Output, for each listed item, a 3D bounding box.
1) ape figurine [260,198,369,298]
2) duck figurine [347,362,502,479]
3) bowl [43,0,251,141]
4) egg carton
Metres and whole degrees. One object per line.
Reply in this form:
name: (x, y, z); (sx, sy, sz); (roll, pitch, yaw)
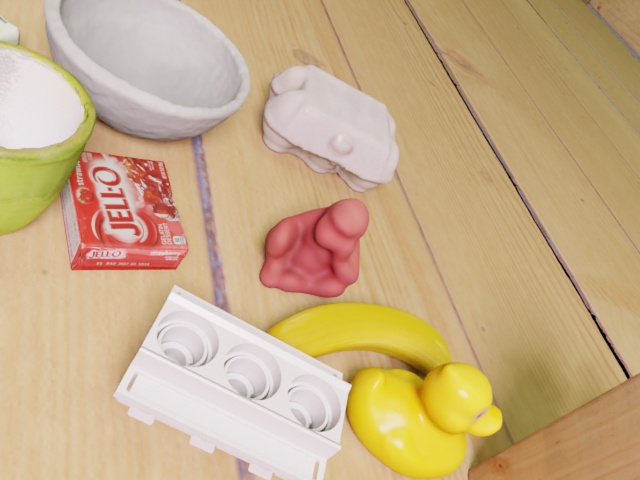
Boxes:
ape figurine: (0.004, 0.002, 0.450); (0.078, 0.092, 0.076); (43, 38, 5)
duck figurine: (0.078, 0.115, 0.402); (0.105, 0.086, 0.077); (31, 38, -11)
bowl: (-0.147, -0.138, 0.480); (0.168, 0.074, 0.167); (23, 41, -21)
egg carton: (0.013, -0.115, 0.592); (0.151, 0.069, 0.107); (23, 41, -20)
